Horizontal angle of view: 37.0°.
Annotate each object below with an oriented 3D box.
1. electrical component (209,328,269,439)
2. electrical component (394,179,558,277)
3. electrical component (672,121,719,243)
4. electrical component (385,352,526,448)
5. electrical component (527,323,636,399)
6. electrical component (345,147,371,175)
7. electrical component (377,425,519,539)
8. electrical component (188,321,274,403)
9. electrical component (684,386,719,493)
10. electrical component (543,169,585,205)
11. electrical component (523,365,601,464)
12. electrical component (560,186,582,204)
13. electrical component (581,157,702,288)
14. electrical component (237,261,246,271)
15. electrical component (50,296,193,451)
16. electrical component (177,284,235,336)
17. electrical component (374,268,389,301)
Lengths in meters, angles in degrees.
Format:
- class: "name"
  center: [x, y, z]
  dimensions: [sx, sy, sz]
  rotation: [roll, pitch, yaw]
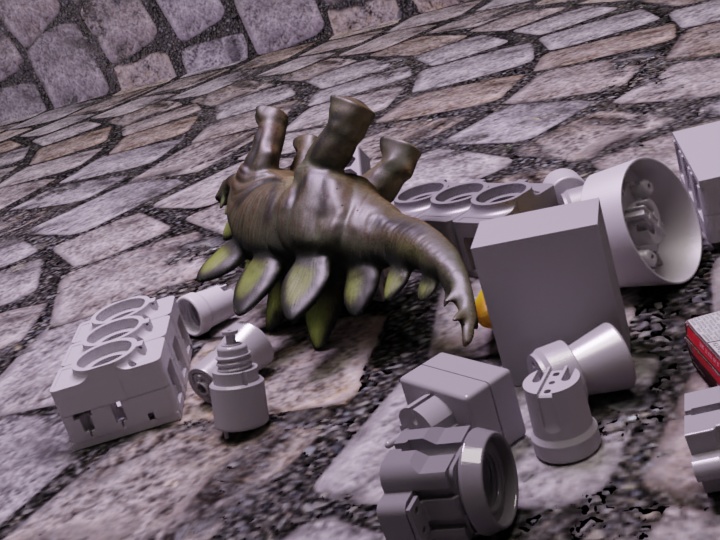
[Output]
- class: "electrical component"
  center: [-0.090, 0.082, 0.783]
  dimensions: [0.040, 0.078, 0.040]
  rotation: [-6, 9, 1]
- class: "electrical component"
  center: [0.099, -0.043, 0.983]
  dimensions: [0.089, 0.061, 0.150]
  rotation: [-31, 23, -35]
- class: "electrical component"
  center: [0.319, -0.077, 0.889]
  dimensions: [0.089, 0.061, 0.150]
  rotation: [-13, 19, 13]
- class: "electrical component"
  center: [0.050, 0.093, 0.668]
  dimensions: [0.077, 0.047, 0.066]
  rotation: [-28, 22, -30]
- class: "electrical component"
  center: [0.139, 0.063, 0.680]
  dimensions: [0.055, 0.045, 0.045]
  rotation: [-20, 19, -7]
- class: "electrical component"
  center: [-0.007, -0.081, 1.178]
  dimensions: [0.047, 0.083, 0.076]
  rotation: [-11, -19, 17]
- class: "electrical component"
  center: [0.051, 0.117, 0.587]
  dimensions: [0.057, 0.058, 0.078]
  rotation: [-11, 19, 28]
- class: "electrical component"
  center: [-0.106, 0.076, 0.860]
  dimensions: [0.044, 0.044, 0.065]
  rotation: [0, 30, 40]
- class: "electrical component"
  center: [0.204, 0.085, 0.564]
  dimensions: [0.055, 0.048, 0.066]
  rotation: [-17, 17, 23]
- class: "electrical component"
  center: [0.194, -0.078, 1.033]
  dimensions: [0.040, 0.040, 0.078]
  rotation: [-16, 19, 3]
- class: "electrical component"
  center: [0.118, 0.085, 0.635]
  dimensions: [0.040, 0.046, 0.040]
  rotation: [-15, 19, 5]
- class: "electrical component"
  center: [0.209, -0.055, 0.950]
  dimensions: [0.055, 0.045, 0.045]
  rotation: [-15, 19, 6]
- class: "electrical component"
  center: [0.211, -0.034, 0.815]
  dimensions: [0.064, 0.099, 0.099]
  rotation: [-12, 19, 34]
- class: "electrical component"
  center: [-0.115, -0.021, 1.136]
  dimensions: [0.048, 0.048, 0.062]
  rotation: [-10, 27, 19]
- class: "electrical component"
  center: [-0.196, 0.078, 0.900]
  dimensions: [0.089, 0.061, 0.150]
  rotation: [-17, 19, 1]
- class: "electrical component"
  center: [-0.143, 0.036, 1.009]
  dimensions: [0.040, 0.040, 0.046]
  rotation: [3, 21, 45]
- class: "electrical component"
  center: [0.000, 0.000, 0.981]
  dimensions: [0.064, 0.042, 0.081]
  rotation: [-29, 23, -35]
